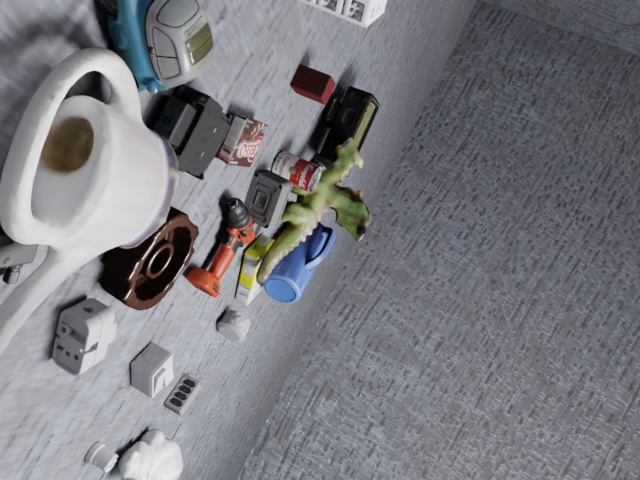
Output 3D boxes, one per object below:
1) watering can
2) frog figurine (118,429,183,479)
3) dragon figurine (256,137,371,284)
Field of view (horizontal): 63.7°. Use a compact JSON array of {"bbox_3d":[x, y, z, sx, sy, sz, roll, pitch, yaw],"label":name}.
[{"bbox_3d":[-0.260,-0.027,0.559,0.223,0.104,0.348,22,85,-78],"label":"watering can"},{"bbox_3d":[-0.379,0.493,1.157,0.155,0.123,0.141,86,-2,-50],"label":"frog figurine"},{"bbox_3d":[0.004,-0.064,1.278,0.121,0.243,0.413,55,49,-76],"label":"dragon figurine"}]
